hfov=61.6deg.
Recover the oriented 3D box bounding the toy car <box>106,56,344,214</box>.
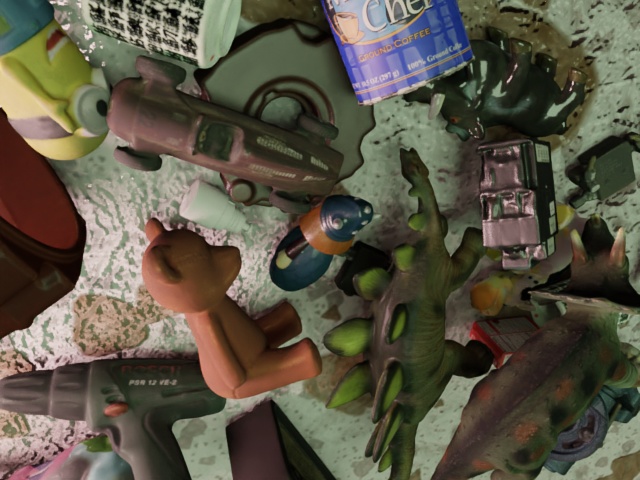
[{"bbox_3d":[-0.073,-0.081,0.451,0.202,0.053,0.089,17,104,-19],"label":"toy car"}]

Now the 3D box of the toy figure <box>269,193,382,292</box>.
[{"bbox_3d":[-0.001,0.000,0.539,0.058,0.064,0.154,43,133,0],"label":"toy figure"}]

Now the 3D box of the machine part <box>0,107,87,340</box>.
[{"bbox_3d":[-0.267,-0.040,0.389,0.087,0.202,0.200,-34,119,-1],"label":"machine part"}]

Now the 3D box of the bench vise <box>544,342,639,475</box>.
[{"bbox_3d":[0.362,0.219,0.752,0.223,0.129,0.240,-47,126,10],"label":"bench vise"}]

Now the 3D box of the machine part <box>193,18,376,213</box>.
[{"bbox_3d":[-0.034,-0.113,0.508,0.179,0.056,0.179,-7,115,-14],"label":"machine part"}]

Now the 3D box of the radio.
[{"bbox_3d":[-0.028,0.325,0.678,0.073,0.131,0.229,-31,120,1],"label":"radio"}]

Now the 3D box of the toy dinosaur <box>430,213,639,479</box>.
[{"bbox_3d":[0.223,0.158,0.563,0.405,0.131,0.192,-50,136,-3],"label":"toy dinosaur"}]

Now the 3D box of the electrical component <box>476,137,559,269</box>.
[{"bbox_3d":[0.210,-0.038,0.565,0.115,0.058,0.134,-8,94,-55],"label":"electrical component"}]

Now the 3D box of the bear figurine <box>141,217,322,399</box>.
[{"bbox_3d":[-0.092,0.060,0.543,0.132,0.120,0.195,-22,114,-10],"label":"bear figurine"}]

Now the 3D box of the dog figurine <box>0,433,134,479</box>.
[{"bbox_3d":[-0.316,0.276,0.585,0.219,0.109,0.191,20,109,-21],"label":"dog figurine"}]

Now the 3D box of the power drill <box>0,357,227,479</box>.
[{"bbox_3d":[-0.199,0.214,0.539,0.232,0.207,0.086,-3,135,-27],"label":"power drill"}]

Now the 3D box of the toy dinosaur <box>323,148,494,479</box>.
[{"bbox_3d":[0.096,0.134,0.597,0.198,0.105,0.470,-21,115,-37],"label":"toy dinosaur"}]

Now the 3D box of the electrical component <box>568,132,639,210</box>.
[{"bbox_3d":[0.345,-0.086,0.641,0.102,0.045,0.078,-27,118,-3],"label":"electrical component"}]

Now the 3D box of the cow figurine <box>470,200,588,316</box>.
[{"bbox_3d":[0.260,0.030,0.662,0.098,0.068,0.167,26,106,-32],"label":"cow figurine"}]

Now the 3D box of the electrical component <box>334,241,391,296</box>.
[{"bbox_3d":[0.047,0.037,0.624,0.094,0.021,0.063,23,107,-26],"label":"electrical component"}]

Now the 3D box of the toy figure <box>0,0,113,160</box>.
[{"bbox_3d":[-0.233,-0.145,0.416,0.180,0.089,0.082,54,48,-35],"label":"toy figure"}]

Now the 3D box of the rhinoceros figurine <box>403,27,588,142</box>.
[{"bbox_3d":[0.175,-0.153,0.547,0.190,0.073,0.112,7,124,-22],"label":"rhinoceros figurine"}]
